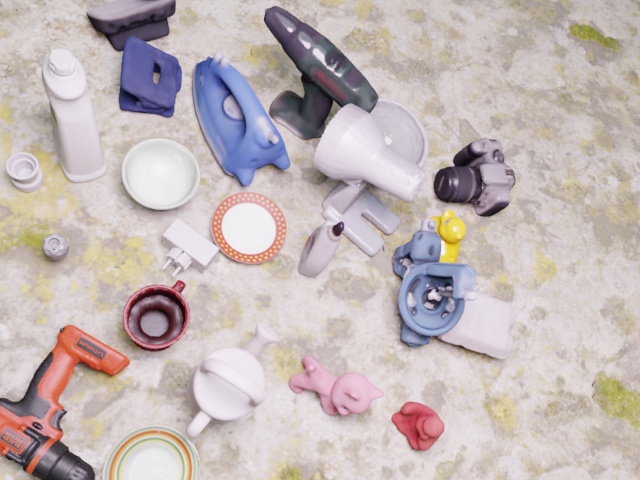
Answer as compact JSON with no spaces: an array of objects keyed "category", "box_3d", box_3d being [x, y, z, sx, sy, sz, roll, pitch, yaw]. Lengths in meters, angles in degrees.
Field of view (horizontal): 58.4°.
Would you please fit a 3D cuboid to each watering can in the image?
[{"category":"watering can","box_3d":[-0.125,0.194,0.801,0.101,0.193,0.173,18,67,-12]}]

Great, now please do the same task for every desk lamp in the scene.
[{"category":"desk lamp","box_3d":[0.077,-0.101,0.961,0.203,0.213,0.118,40,64,-1]}]

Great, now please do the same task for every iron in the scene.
[{"category":"iron","box_3d":[-0.143,-0.231,0.972,0.119,0.141,0.258,-28,82,-24]}]

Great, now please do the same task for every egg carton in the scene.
[{"category":"egg carton","box_3d":[0.277,0.147,1.021,0.150,0.069,0.107,18,67,-12]}]

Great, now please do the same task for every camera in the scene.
[{"category":"camera","box_3d":[0.294,-0.126,1.104,0.137,0.100,0.143,-1,72,-19]}]

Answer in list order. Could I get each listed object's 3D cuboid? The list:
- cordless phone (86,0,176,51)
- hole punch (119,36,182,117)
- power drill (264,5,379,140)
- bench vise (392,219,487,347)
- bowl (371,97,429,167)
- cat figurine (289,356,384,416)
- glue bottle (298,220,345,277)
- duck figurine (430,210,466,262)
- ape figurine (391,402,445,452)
[{"category":"cordless phone","box_3d":[-0.313,-0.418,0.957,0.148,0.184,0.094,-35,85,-25]},{"category":"hole punch","box_3d":[-0.285,-0.276,0.968,0.101,0.091,0.108,5,70,-17]},{"category":"power drill","box_3d":[-0.018,-0.270,0.990,0.230,0.208,0.076,33,65,-5]},{"category":"bench vise","box_3d":[0.181,0.058,0.937,0.122,0.219,0.207,-10,75,-21]},{"category":"bowl","box_3d":[0.116,-0.177,1.077,0.168,0.074,0.167,6,70,-16]},{"category":"cat figurine","box_3d":[0.027,0.227,0.883,0.128,0.117,0.067,33,65,-5]},{"category":"glue bottle","box_3d":[0.008,0.003,0.924,0.037,0.173,0.078,18,67,-11]},{"category":"duck figurine","box_3d":[0.235,-0.005,1.051,0.078,0.086,0.104,-1,72,-18]},{"category":"ape figurine","box_3d":[0.167,0.298,0.919,0.076,0.092,0.078,5,70,-17]}]
